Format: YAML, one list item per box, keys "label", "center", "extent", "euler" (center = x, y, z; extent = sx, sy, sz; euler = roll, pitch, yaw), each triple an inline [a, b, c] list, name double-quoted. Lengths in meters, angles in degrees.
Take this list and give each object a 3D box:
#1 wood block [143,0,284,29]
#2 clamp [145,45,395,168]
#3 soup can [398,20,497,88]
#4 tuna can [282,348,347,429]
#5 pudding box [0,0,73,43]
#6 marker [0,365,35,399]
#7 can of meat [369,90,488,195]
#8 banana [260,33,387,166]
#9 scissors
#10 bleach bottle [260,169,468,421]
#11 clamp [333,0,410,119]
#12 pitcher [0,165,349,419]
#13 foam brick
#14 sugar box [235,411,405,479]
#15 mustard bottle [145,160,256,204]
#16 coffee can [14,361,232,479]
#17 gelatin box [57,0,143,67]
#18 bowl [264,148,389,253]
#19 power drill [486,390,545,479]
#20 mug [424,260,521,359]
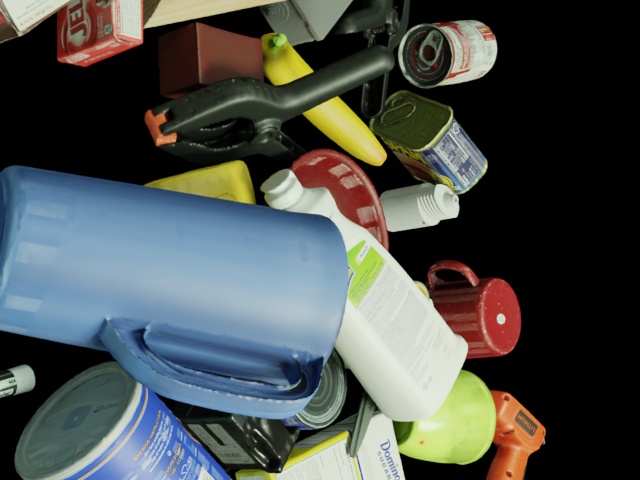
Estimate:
- label: "wood block"
  center: [-0.063, -0.248, 0.868]
  extent: [0.205, 0.090, 0.091]
  euler: [-21, 80, -37]
- label: "clamp"
  center: [-0.051, -0.095, 0.904]
  extent: [0.209, 0.165, 0.036]
  euler: [-13, 62, -29]
- label: "soup can"
  center: [0.141, -0.205, 1.166]
  extent: [0.102, 0.069, 0.068]
  euler: [-19, 97, -50]
- label: "tuna can"
  center: [-0.014, 0.126, 0.948]
  extent: [0.085, 0.034, 0.086]
  euler: [12, 74, -48]
- label: "pudding box"
  center: [-0.205, -0.171, 0.739]
  extent: [0.113, 0.090, 0.039]
  euler: [-52, 122, -41]
- label: "marker"
  center: [-0.242, 0.105, 0.699]
  extent: [0.120, 0.020, 0.020]
  euler: [-13, 93, -50]
- label: "can of meat"
  center: [0.111, -0.098, 1.086]
  extent: [0.057, 0.102, 0.083]
  euler: [-50, 128, -6]
- label: "banana"
  center: [-0.007, -0.132, 0.985]
  extent: [0.037, 0.070, 0.197]
  euler: [-45, 135, 4]
- label: "scissors"
  center: [0.046, 0.097, 0.991]
  extent: [0.096, 0.016, 0.201]
  euler: [50, 47, -15]
- label: "bleach bottle"
  center: [0.033, 0.039, 0.912]
  extent: [0.250, 0.068, 0.102]
  euler: [55, 47, -26]
- label: "clamp"
  center: [0.062, -0.210, 1.094]
  extent: [0.171, 0.039, 0.120]
  euler: [-59, 149, -42]
- label: "pitcher"
  center: [-0.109, 0.032, 0.737]
  extent: [0.242, 0.149, 0.145]
  euler: [12, 88, -27]
- label: "foam brick"
  center: [-0.091, -0.145, 0.897]
  extent: [0.078, 0.051, 0.053]
  euler: [5, 80, -49]
- label: "sugar box"
  center: [0.007, 0.220, 0.947]
  extent: [0.175, 0.048, 0.093]
  euler: [-14, 91, -53]
- label: "mustard bottle"
  center: [-0.080, 0.037, 0.870]
  extent: [0.096, 0.058, 0.191]
  euler: [-20, 99, -45]
- label: "coffee can"
  center: [-0.130, 0.169, 0.753]
  extent: [0.140, 0.103, 0.102]
  euler: [54, 47, -28]
- label: "gelatin box"
  center: [-0.166, -0.181, 0.799]
  extent: [0.030, 0.073, 0.089]
  euler: [7, 79, -47]
- label: "bowl"
  center: [-0.006, 0.001, 0.963]
  extent: [0.161, 0.055, 0.162]
  euler: [10, 77, -48]
- label: "power drill"
  center: [0.171, 0.257, 1.124]
  extent: [0.184, 0.057, 0.187]
  euler: [44, 55, -40]
- label: "mug"
  center: [0.152, 0.072, 1.115]
  extent: [0.093, 0.082, 0.117]
  euler: [-40, 113, -45]
